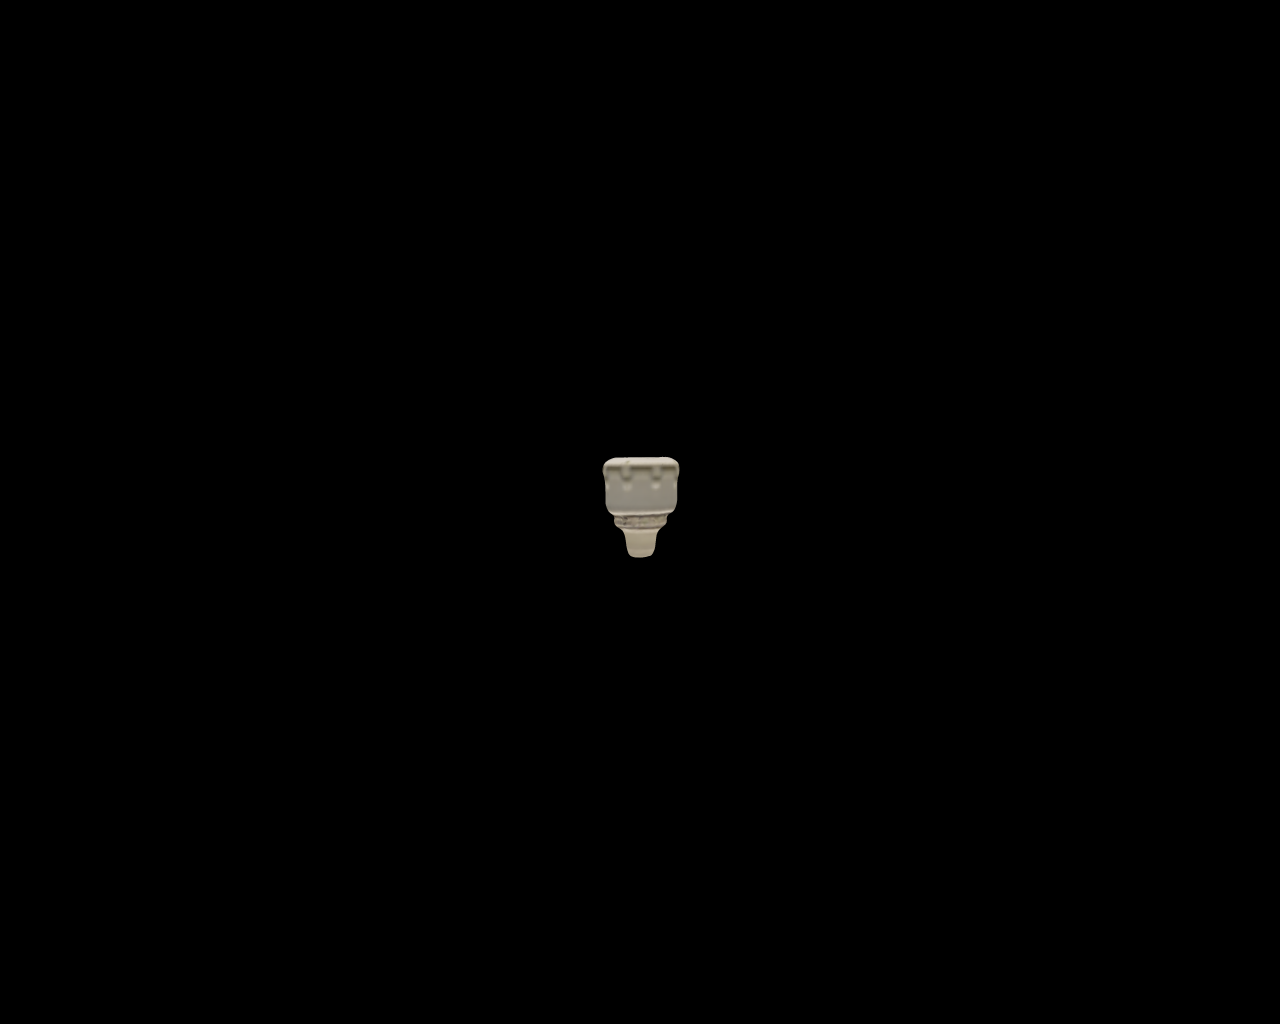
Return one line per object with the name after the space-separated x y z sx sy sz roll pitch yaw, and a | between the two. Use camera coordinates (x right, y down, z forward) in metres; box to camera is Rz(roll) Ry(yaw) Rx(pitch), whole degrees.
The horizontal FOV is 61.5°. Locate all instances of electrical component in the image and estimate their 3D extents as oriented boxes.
0.001 -0.003 0.650 0.048 0.062 0.048 0 2 0 | electrical component
